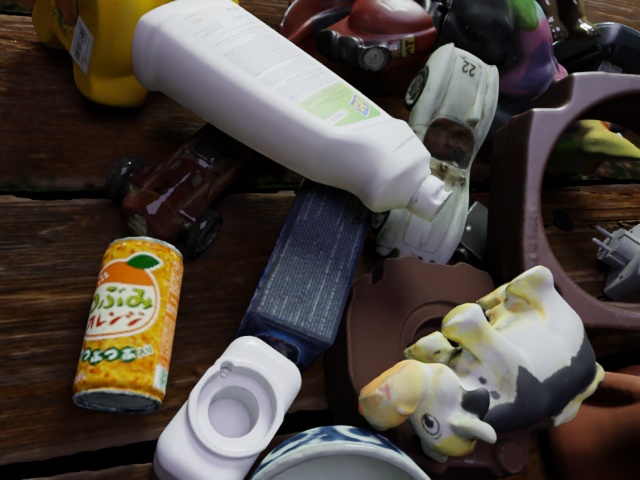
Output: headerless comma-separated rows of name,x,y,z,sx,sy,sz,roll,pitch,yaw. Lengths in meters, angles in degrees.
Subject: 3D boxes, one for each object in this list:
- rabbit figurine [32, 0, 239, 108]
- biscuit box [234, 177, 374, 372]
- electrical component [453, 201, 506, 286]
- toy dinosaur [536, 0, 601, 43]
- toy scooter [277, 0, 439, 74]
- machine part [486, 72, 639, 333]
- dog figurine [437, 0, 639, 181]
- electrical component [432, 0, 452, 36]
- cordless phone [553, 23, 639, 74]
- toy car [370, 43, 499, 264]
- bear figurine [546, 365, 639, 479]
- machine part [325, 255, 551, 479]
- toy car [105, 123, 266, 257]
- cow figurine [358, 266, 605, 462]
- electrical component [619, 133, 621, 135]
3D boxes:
rabbit figurine,-0.141,-0.213,0.470,0.173,0.162,0.122,-16,53,-46
biscuit box,-0.001,-0.001,0.428,0.063,0.059,0.203,24,54,-5
electrical component,0.145,-0.003,0.505,0.094,0.021,0.063,42,56,8
toy dinosaur,0.198,-0.346,0.630,0.105,0.198,0.472,-15,33,-39
toy scooter,0.018,-0.207,0.538,0.184,0.075,0.135,29,54,31
machine part,0.248,-0.027,0.448,0.201,0.087,0.201,3,90,-3
dog figurine,0.224,-0.152,0.537,0.219,0.191,0.108,19,47,11
electrical component,0.089,-0.276,0.592,0.134,0.115,0.058,28,89,-2
cordless phone,0.343,-0.239,0.693,0.146,0.088,0.184,13,31,-24
toy car,0.101,-0.068,0.469,0.073,0.056,0.201,18,84,-21
bear figurine,0.249,0.123,0.359,0.132,0.195,0.120,-5,59,-23
machine part,0.089,0.093,0.405,0.179,0.056,0.179,9,57,-14
toy car,-0.083,-0.073,0.449,0.089,0.053,0.202,35,56,7
cow figurine,0.105,0.090,0.340,0.167,0.068,0.098,-26,74,-30
electrical component,0.305,-0.134,0.628,0.078,0.045,0.102,-36,77,-32
